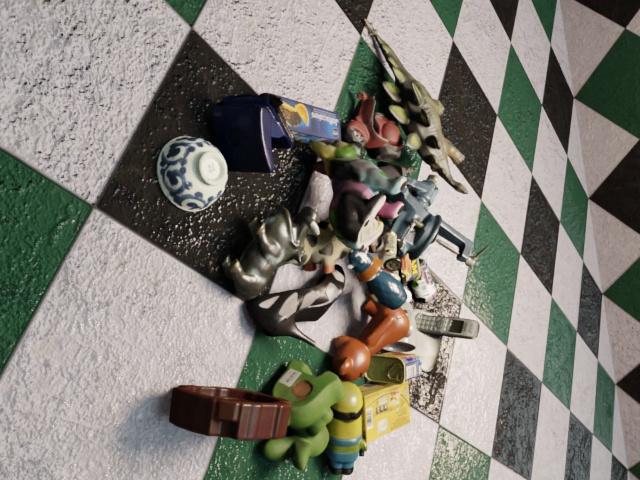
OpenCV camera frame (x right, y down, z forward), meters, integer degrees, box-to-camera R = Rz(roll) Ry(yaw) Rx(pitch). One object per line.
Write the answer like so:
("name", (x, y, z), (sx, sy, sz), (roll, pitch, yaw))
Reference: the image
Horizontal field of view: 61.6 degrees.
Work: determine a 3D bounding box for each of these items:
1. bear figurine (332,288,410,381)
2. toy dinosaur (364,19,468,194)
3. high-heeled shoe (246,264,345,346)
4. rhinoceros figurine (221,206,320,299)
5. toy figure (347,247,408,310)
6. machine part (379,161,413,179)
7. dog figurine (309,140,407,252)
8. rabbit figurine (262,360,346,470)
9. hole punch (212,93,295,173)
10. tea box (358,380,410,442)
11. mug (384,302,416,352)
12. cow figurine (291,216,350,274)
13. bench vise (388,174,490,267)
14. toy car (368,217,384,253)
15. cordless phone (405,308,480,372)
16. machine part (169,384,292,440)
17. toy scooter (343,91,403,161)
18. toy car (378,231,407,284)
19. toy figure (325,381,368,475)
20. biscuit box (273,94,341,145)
("bear figurine", (0.085, 0.201, 1.112), (0.196, 0.132, 0.120), (-33, 151, -15))
("toy dinosaur", (0.227, -0.308, 1.268), (0.471, 0.105, 0.198), (63, 21, 14))
("high-heeled shoe", (-0.042, 0.097, 1.012), (0.145, 0.086, 0.249), (34, 37, -7))
("rhinoceros figurine", (-0.078, 0.014, 0.903), (0.112, 0.073, 0.190), (45, 77, -21))
("toy figure", (0.108, 0.073, 1.057), (0.154, 0.058, 0.064), (47, 61, -12))
("machine part", (0.144, -0.156, 1.236), (0.139, 0.084, 0.039), (-17, 123, -40))
("dog figurine", (0.044, -0.101, 1.010), (0.191, 0.219, 0.108), (-43, 149, -19))
("rabbit figurine", (-0.022, 0.330, 0.955), (0.159, 0.121, 0.170), (-52, 139, -47))
("hole punch", (-0.118, -0.174, 0.888), (0.092, 0.142, 0.115), (-58, 139, -30))
("tea box", (0.121, 0.359, 1.149), (0.169, 0.068, 0.098), (4, 84, -50))
("mug", (0.181, 0.188, 1.218), (0.081, 0.109, 0.107), (9, 60, -7))
("cow figurine", (-0.002, -0.003, 1.034), (0.195, 0.086, 0.127), (-22, 106, -47))
("bench vise", (0.258, -0.030, 1.221), (0.240, 0.129, 0.223), (33, 57, -4))
("toy car", (0.090, -0.060, 1.105), (0.089, 0.053, 0.202), (63, 8, -45))
("cordless phone", (0.275, 0.240, 1.254), (0.088, 0.184, 0.146), (53, 49, -37))
("machine part", (-0.132, 0.254, 0.793), (0.179, 0.180, 0.056), (21, 72, -46))
("toy scooter", (0.121, -0.259, 1.214), (0.184, 0.075, 0.135), (8, 78, -44))
("toy car", (0.154, 0.068, 1.152), (0.201, 0.056, 0.073), (76, 18, -44))
("toy figure", (0.048, 0.364, 1.042), (0.082, 0.089, 0.180), (1, 91, -28))
("biscuit box", (-0.044, -0.225, 1.027), (0.202, 0.059, 0.062), (0, 86, -49))
